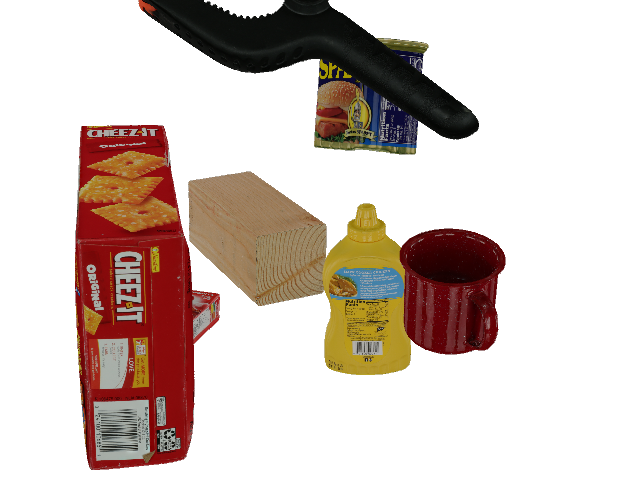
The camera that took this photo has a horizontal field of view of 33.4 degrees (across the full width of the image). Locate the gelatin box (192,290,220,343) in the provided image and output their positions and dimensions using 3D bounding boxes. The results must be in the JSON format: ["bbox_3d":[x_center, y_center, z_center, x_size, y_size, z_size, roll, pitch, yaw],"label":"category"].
[{"bbox_3d":[-0.143,0.065,0.945,0.089,0.030,0.073,7,19,16],"label":"gelatin box"}]

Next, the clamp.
[{"bbox_3d":[-0.002,-0.132,0.627,0.210,0.164,0.036,-3,-20,-3],"label":"clamp"}]

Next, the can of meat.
[{"bbox_3d":[0.036,-0.111,0.829,0.057,0.084,0.102,1,7,-28],"label":"can of meat"}]

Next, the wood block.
[{"bbox_3d":[-0.081,-0.007,1.300,0.090,0.090,0.206,-10,25,-27],"label":"wood block"}]

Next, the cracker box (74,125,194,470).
[{"bbox_3d":[-0.130,0.028,0.740,0.072,0.164,0.214,-2,24,-10],"label":"cracker box"}]

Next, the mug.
[{"bbox_3d":[0.121,0.053,0.946,0.093,0.081,0.117,-16,35,-22],"label":"mug"}]

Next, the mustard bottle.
[{"bbox_3d":[0.050,0.051,1.157,0.096,0.192,0.058,0,25,4],"label":"mustard bottle"}]
